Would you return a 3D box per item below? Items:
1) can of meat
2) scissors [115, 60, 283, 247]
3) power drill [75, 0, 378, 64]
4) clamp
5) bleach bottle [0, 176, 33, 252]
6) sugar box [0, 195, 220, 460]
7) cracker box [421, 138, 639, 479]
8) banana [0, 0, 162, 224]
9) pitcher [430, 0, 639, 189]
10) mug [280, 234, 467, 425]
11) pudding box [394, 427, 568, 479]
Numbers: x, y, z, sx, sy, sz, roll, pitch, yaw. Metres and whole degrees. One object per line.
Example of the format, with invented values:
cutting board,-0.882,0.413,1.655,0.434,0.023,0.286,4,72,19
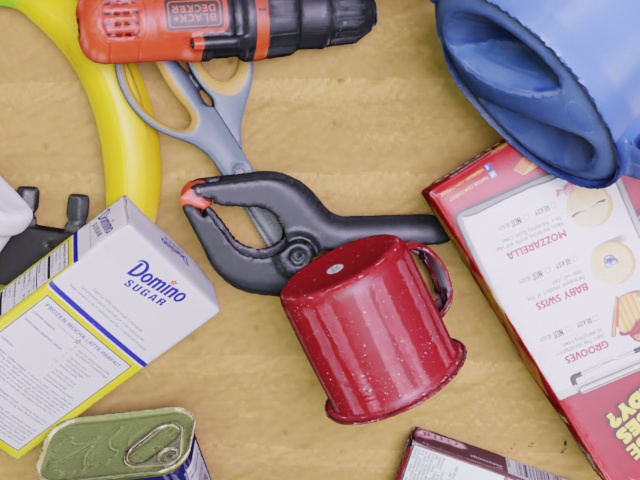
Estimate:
can of meat,-0.121,0.162,0.696,0.102,0.057,0.084,-8,124,8
scissors,-0.045,-0.063,0.691,0.201,0.016,0.096,45,79,-15
power drill,-0.060,-0.201,0.643,0.184,0.057,0.187,-7,91,-16
clamp,-0.004,0.001,0.676,0.171,0.039,0.120,36,92,-15
bleach bottle,-0.296,0.052,0.706,0.103,0.068,0.251,41,105,19
sugar box,-0.162,0.059,0.692,0.176,0.048,0.093,-37,123,7
cracker box,0.186,0.018,0.644,0.164,0.072,0.213,-32,93,3
banana,-0.141,-0.085,0.694,0.070,0.037,0.198,-23,93,28
pitcher,0.191,-0.144,0.552,0.242,0.145,0.149,-42,105,-7
mug,0.036,0.044,0.636,0.117,0.093,0.081,-35,107,-32
pudding box,0.098,0.185,0.697,0.113,0.039,0.090,19,99,6
